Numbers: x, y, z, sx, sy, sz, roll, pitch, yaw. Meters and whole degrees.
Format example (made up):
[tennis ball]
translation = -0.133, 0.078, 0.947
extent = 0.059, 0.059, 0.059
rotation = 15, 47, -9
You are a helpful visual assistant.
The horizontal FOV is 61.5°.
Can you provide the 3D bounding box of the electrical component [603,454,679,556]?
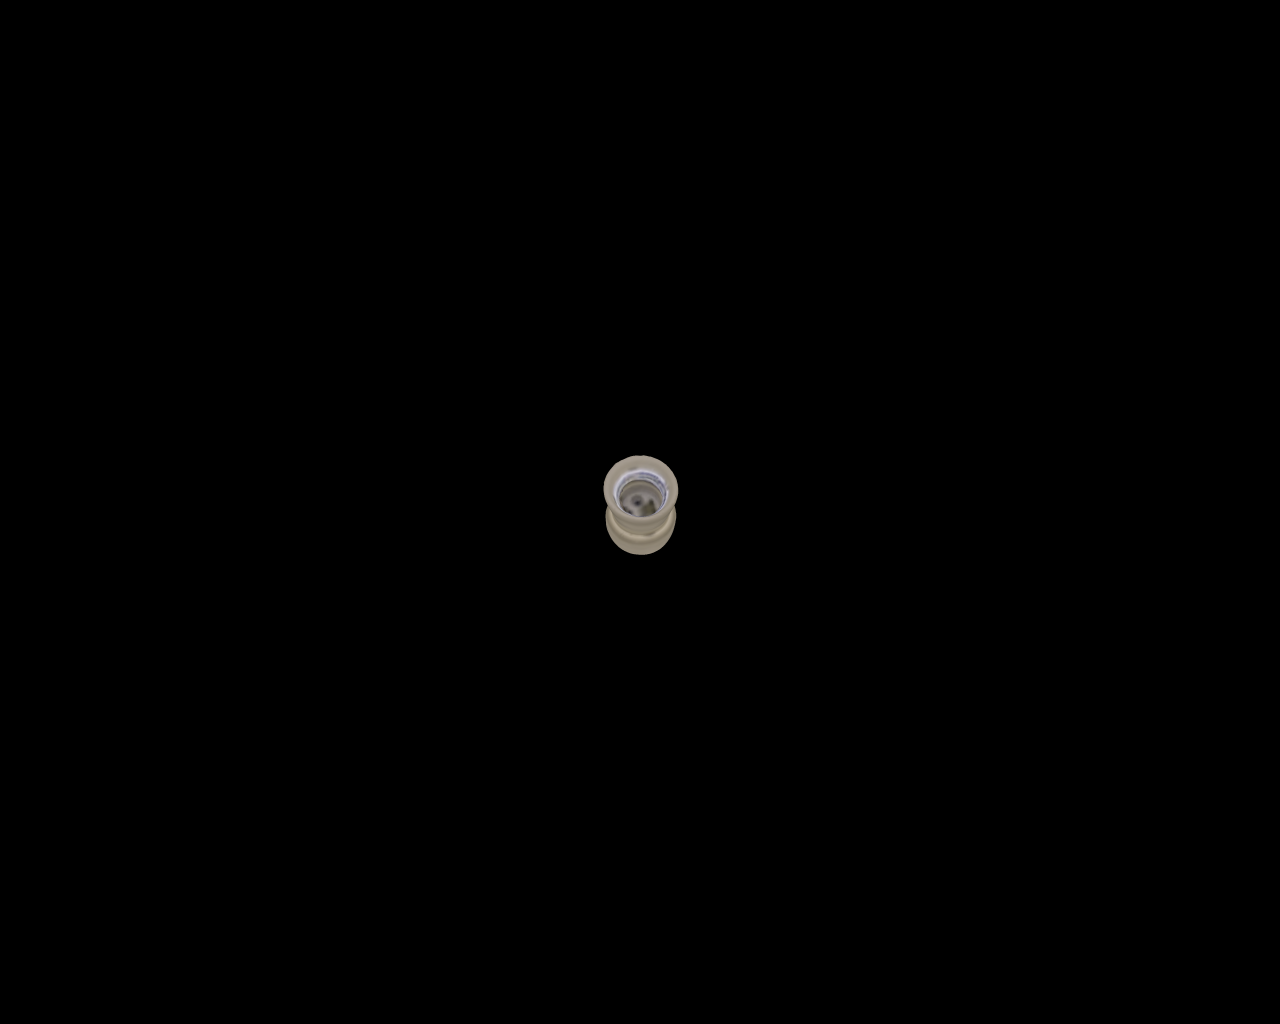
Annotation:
[electrical component]
translation = 0.001, -0.003, 0.650
extent = 0.045, 0.045, 0.055
rotation = 0, -26, 0
